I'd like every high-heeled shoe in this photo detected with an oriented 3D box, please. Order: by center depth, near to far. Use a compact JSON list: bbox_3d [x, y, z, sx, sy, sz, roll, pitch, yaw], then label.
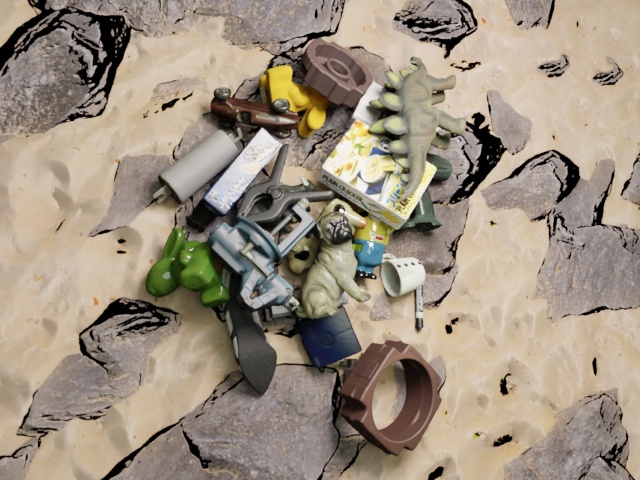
[{"bbox_3d":[-0.162,0.194,1.137,0.086,0.145,0.248,-13,112,-27],"label":"high-heeled shoe"}]

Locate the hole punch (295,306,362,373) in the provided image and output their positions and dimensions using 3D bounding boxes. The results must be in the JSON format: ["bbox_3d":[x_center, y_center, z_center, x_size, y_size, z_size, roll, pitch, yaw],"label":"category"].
[{"bbox_3d":[0.020,0.208,1.161,0.116,0.092,0.142,-23,90,-15],"label":"hole punch"}]

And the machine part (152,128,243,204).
[{"bbox_3d":[-0.259,-0.158,1.155,0.243,0.079,0.079,-44,93,-19],"label":"machine part"}]

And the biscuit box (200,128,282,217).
[{"bbox_3d":[-0.167,-0.141,1.136,0.059,0.063,0.202,40,75,-14],"label":"biscuit box"}]

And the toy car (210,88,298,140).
[{"bbox_3d":[-0.145,-0.272,1.168,0.202,0.089,0.053,16,48,12],"label":"toy car"}]

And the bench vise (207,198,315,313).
[{"bbox_3d":[-0.088,0.018,1.045,0.224,0.128,0.240,40,69,9],"label":"bench vise"}]

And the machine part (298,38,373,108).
[{"bbox_3d":[0.034,-0.372,1.201,0.179,0.056,0.179,22,43,-22],"label":"machine part"}]

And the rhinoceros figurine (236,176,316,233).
[{"bbox_3d":[-0.091,-0.071,1.193,0.190,0.073,0.112,-27,77,-17],"label":"rhinoceros figurine"}]

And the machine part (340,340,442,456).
[{"bbox_3d":[0.151,0.331,1.145,0.201,0.087,0.201,47,65,-22],"label":"machine part"}]

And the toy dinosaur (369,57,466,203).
[{"bbox_3d":[0.210,-0.261,1.189,0.199,0.105,0.471,9,54,-10],"label":"toy dinosaur"}]

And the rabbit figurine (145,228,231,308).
[{"bbox_3d":[-0.278,0.055,1.081,0.170,0.121,0.159,-13,60,17],"label":"rabbit figurine"}]

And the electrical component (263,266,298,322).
[{"bbox_3d":[-0.093,0.115,1.166,0.075,0.048,0.119,-3,82,-17],"label":"electrical component"}]

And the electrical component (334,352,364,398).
[{"bbox_3d":[0.075,0.303,1.182,0.078,0.045,0.102,-3,82,-45],"label":"electrical component"}]

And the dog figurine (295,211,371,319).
[{"bbox_3d":[0.004,0.052,1.107,0.172,0.121,0.190,-24,96,-10],"label":"dog figurine"}]

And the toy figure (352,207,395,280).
[{"bbox_3d":[0.110,-0.001,1.228,0.082,0.089,0.180,20,82,-53],"label":"toy figure"}]

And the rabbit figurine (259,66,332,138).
[{"bbox_3d":[-0.038,-0.322,1.226,0.173,0.122,0.162,-16,89,-22],"label":"rabbit figurine"}]

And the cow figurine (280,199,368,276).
[{"bbox_3d":[-0.002,-0.004,1.174,0.127,0.085,0.195,37,97,-9],"label":"cow figurine"}]

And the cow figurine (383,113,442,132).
[{"bbox_3d":[0.208,-0.289,1.305,0.167,0.068,0.098,41,61,9],"label":"cow figurine"}]

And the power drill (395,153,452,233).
[{"bbox_3d":[0.208,-0.121,1.286,0.232,0.086,0.207,-1,73,-17],"label":"power drill"}]

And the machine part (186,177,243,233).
[{"bbox_3d":[-0.230,-0.076,1.166,0.084,0.039,0.139,47,70,-14],"label":"machine part"}]
